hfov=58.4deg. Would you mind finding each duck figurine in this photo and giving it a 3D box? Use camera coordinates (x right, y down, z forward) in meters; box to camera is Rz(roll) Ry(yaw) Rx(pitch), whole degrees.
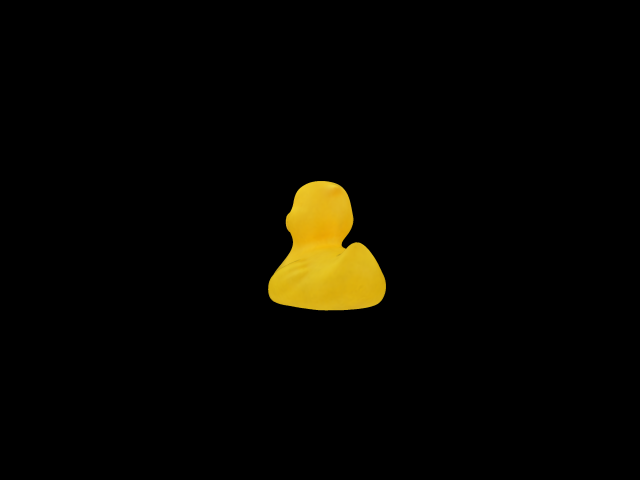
[{"bbox_3d":[0.004,0.001,0.400,0.078,0.086,0.104,-1,3,-27],"label":"duck figurine"}]
